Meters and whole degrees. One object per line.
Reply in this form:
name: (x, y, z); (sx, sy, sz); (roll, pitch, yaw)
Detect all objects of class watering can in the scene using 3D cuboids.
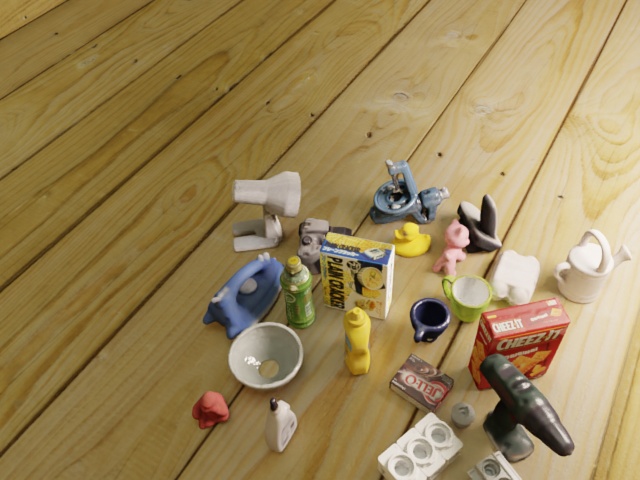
watering can: (0.638, 0.051, 1.345); (0.173, 0.194, 0.100); (-27, 52, -18)

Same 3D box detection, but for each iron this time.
iron: (-0.173, 0.108, 1.385); (0.118, 0.141, 0.259); (25, 55, 24)

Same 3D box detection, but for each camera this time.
camera: (0.014, 0.005, 1.489); (0.136, 0.101, 0.143); (1, 49, 5)

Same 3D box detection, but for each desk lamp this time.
desk lamp: (-0.144, -0.079, 1.499); (0.203, 0.214, 0.118); (-9, 49, -3)

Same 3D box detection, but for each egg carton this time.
egg carton: (0.474, 0.094, 1.401); (0.107, 0.069, 0.150); (18, 53, 19)

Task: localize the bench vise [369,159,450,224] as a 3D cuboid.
bench vise: (0.234, -0.140, 1.522); (0.207, 0.220, 0.121); (-19, 50, -12)

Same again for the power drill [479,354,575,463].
power drill: (0.383, 0.342, 1.099); (0.076, 0.209, 0.229); (-20, 51, -13)

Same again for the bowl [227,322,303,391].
bowl: (-0.118, 0.272, 1.282); (0.167, 0.075, 0.167); (-2, 49, 2)

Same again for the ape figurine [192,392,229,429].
ape figurine: (-0.231, 0.351, 1.210); (0.077, 0.092, 0.076); (14, 51, 16)

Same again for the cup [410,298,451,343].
cup: (0.242, 0.203, 1.305); (0.091, 0.095, 0.118); (22, 54, 22)

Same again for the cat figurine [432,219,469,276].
cat figurine: (0.337, 0.014, 1.449); (0.067, 0.118, 0.128); (20, 53, 21)

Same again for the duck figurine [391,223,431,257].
duck figurine: (0.239, -0.008, 1.496); (0.104, 0.086, 0.077); (-3, 49, 2)

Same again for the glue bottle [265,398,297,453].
glue bottle: (-0.083, 0.357, 1.141); (0.037, 0.173, 0.078); (22, 54, 22)

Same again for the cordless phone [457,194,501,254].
cordless phone: (0.414, -0.068, 1.470); (0.094, 0.185, 0.147); (-15, 50, -9)
